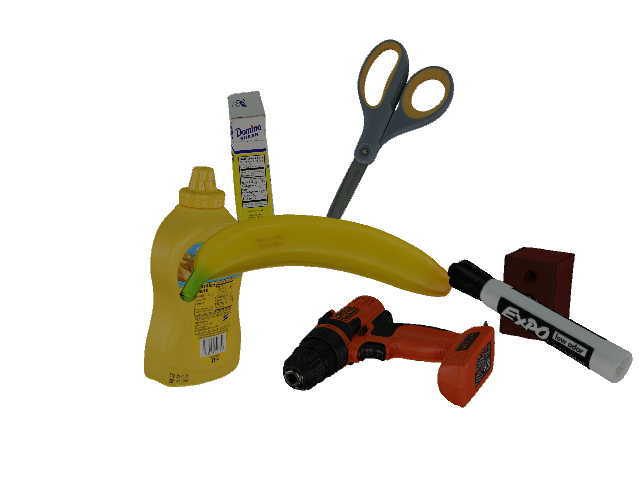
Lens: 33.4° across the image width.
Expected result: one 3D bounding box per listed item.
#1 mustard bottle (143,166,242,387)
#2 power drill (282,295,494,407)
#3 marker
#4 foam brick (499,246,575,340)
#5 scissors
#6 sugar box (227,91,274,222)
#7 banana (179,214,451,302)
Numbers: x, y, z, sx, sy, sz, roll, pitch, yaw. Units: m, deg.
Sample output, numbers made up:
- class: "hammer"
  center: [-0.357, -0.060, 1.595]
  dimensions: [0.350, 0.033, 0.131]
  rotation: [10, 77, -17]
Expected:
- class: "mustard bottle"
  center: [-0.110, 0.029, 0.955]
  dimensions: [0.058, 0.192, 0.096]
  rotation: [16, 17, 40]
- class: "power drill"
  center: [0.074, 0.118, 1.111]
  dimensions: [0.188, 0.057, 0.184]
  rotation: [11, 26, 26]
- class: "marker"
  center: [0.120, 0.042, 0.603]
  dimensions: [0.121, 0.020, 0.020]
  rotation: [32, 21, 37]
- class: "foam brick"
  center: [0.203, 0.050, 0.999]
  dimensions: [0.053, 0.078, 0.051]
  rotation: [9, 15, 30]
- class: "scissors"
  center: [0.060, -0.082, 0.950]
  dimensions: [0.096, 0.202, 0.016]
  rotation: [9, -11, 13]
- class: "sugar box"
  center: [-0.083, -0.080, 1.274]
  dimensions: [0.048, 0.176, 0.093]
  rotation: [-8, 25, -4]
- class: "banana"
  center: [-0.005, 0.013, 0.759]
  dimensions: [0.197, 0.069, 0.037]
  rotation: [-2, -26, -14]
